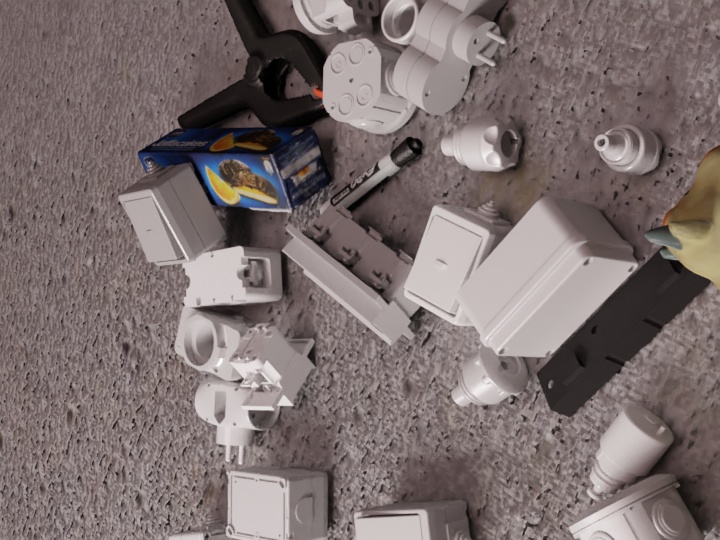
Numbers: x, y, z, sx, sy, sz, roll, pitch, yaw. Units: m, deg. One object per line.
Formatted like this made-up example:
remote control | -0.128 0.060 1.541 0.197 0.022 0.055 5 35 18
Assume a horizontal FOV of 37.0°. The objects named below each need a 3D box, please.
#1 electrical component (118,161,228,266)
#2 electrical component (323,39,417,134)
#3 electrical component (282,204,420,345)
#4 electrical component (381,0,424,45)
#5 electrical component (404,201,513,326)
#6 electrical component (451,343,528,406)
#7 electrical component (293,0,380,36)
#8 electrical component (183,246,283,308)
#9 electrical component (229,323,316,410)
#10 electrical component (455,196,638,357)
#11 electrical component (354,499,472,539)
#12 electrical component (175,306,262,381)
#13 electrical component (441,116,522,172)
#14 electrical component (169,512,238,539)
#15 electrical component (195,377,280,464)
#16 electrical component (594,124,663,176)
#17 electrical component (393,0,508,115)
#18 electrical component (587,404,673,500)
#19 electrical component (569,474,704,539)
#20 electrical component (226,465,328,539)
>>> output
electrical component | -0.183 -0.056 1.019 0.062 0.061 0.096 -5 118 47
electrical component | 0.009 -0.160 0.929 0.080 0.051 0.080 -3 86 42
electrical component | 0.000 0.000 0.916 0.063 0.078 0.121 -48 53 -5
electrical component | 0.047 -0.206 0.900 0.040 0.046 0.040 -3 85 42
electrical component | 0.083 -0.010 0.847 0.062 0.061 0.096 30 107 39
electrical component | 0.097 0.086 0.842 0.062 0.048 0.048 -42 61 41
electrical component | -0.023 -0.244 0.959 0.057 0.058 0.078 -13 78 38
electrical component | -0.120 0.008 1.035 0.089 0.056 0.050 -9 82 42
electrical component | -0.082 0.086 0.982 0.042 0.063 0.081 -5 42 41
electrical component | 0.136 0.008 0.786 0.113 0.078 0.057 -51 54 28
electrical component | 0.046 0.221 0.868 0.096 0.061 0.061 -14 79 41
electrical component | -0.135 0.070 1.046 0.089 0.056 0.050 22 102 41
electrical component | 0.093 -0.100 0.854 0.062 0.043 0.043 5 91 44
electrical component | -0.145 0.284 1.039 0.061 0.062 0.096 -17 77 41
electrical component | -0.119 0.146 1.035 0.077 0.043 0.079 2 88 42
electrical component | 0.185 -0.086 0.757 0.035 0.061 0.035 -3 86 42
electrical component | 0.087 -0.187 0.859 0.074 0.052 0.138 39 113 37
electrical component | 0.187 0.131 0.759 0.040 0.040 0.078 47 118 34
electrical component | 0.188 0.175 0.730 0.080 0.080 0.051 -40 68 34
electrical component | -0.078 0.213 0.982 0.096 0.061 0.061 -3 86 42
